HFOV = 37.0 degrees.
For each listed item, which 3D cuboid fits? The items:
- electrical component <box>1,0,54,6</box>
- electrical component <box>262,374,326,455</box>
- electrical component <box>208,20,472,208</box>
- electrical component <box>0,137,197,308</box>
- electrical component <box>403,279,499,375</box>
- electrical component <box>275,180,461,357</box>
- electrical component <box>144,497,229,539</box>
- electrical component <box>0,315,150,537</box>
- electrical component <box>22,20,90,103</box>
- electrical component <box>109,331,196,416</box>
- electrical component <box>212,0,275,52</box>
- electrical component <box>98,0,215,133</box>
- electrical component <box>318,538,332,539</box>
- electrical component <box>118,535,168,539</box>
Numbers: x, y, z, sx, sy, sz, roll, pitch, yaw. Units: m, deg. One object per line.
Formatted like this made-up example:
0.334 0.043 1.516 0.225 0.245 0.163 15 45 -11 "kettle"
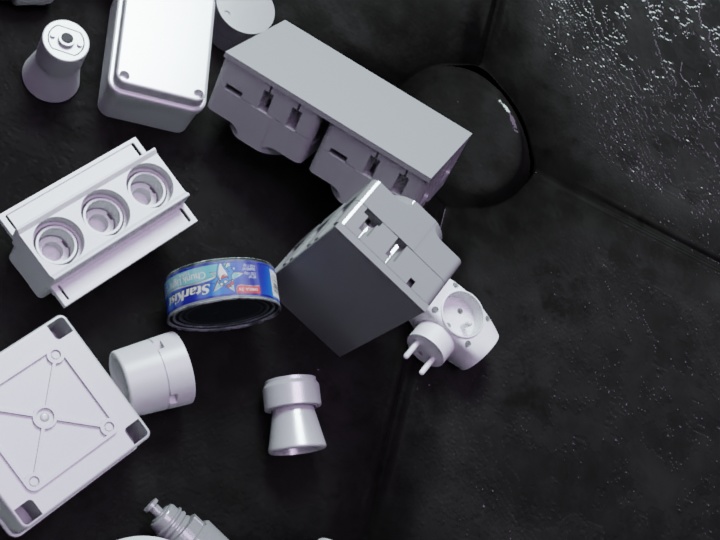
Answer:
-0.270 -0.223 0.838 0.061 0.035 0.035 -10 77 -26 "electrical component"
-0.051 0.111 0.825 0.045 0.045 0.055 1 72 -27 "electrical component"
-0.017 -0.118 0.871 0.186 0.060 0.105 32 34 7 "electrical component"
-0.194 -0.033 0.792 0.121 0.063 0.078 -37 91 -32 "electrical component"
0.066 0.054 0.905 0.077 0.044 0.079 46 58 -6 "electrical component"
0.000 0.000 0.828 0.089 0.150 0.061 43 60 -7 "electrical component"
-0.121 0.193 0.764 0.078 0.040 0.040 45 59 -6 "electrical component"
-0.221 0.105 0.735 0.109 0.056 0.108 -37 91 -32 "electrical component"
-0.229 -0.161 0.818 0.044 0.065 0.044 9 69 -24 "electrical component"
-0.152 0.077 0.781 0.047 0.055 0.055 -15 80 -26 "electrical component"
-0.100 -0.261 0.914 0.052 0.074 0.138 3 71 -26 "electrical component"
-0.162 -0.177 0.863 0.078 0.057 0.113 11 68 -23 "electrical component"
-0.012 0.251 0.763 0.060 0.108 0.108 -42 94 -26 "electrical component"
-0.145 0.234 0.705 0.108 0.060 0.108 0 87 -11 "electrical component"
